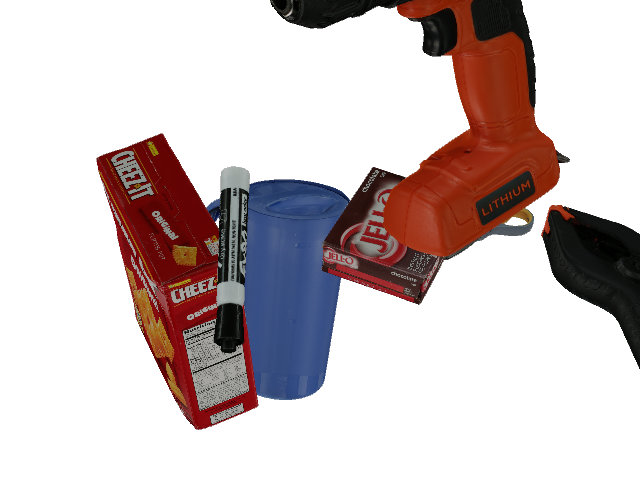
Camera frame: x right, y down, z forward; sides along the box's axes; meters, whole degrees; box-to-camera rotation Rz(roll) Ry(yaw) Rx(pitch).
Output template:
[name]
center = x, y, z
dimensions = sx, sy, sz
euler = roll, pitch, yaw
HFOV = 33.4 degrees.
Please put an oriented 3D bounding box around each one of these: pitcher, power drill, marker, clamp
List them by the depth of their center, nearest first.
[power drill]
center = 0.061, -0.088, 0.534
dimensions = 0.184, 0.187, 0.057
euler = -30, 40, -27
[marker]
center = -0.055, 0.011, 0.666
dimensions = 0.020, 0.121, 0.020
euler = 0, -23, 0
[clamp]
center = 0.225, 0.031, 0.732
dimensions = 0.120, 0.039, 0.172
euler = -7, 43, -29
[pitcher]
center = -0.049, 0.057, 1.242
dimensions = 0.149, 0.243, 0.144
euler = 23, 27, 37

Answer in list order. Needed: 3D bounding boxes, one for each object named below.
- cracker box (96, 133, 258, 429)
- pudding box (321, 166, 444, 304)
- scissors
[cracker box]
center = -0.125, 0.041, 0.939
dimensions = 0.072, 0.214, 0.164
euler = -22, 51, -16
[pudding box]
center = 0.063, -0.006, 0.896
dimensions = 0.090, 0.039, 0.113
euler = 19, 43, 15
[scissors]
center = 0.165, -0.020, 1.190
dimensions = 0.201, 0.016, 0.096
euler = -14, 40, -45
